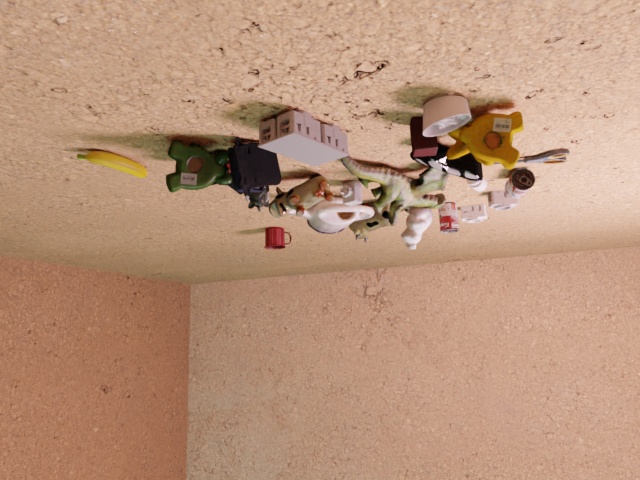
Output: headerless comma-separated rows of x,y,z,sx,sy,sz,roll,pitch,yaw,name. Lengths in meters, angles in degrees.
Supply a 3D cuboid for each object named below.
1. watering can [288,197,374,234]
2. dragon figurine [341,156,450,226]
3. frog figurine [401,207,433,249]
0.005,-0.088,1.742,0.348,0.105,0.222,0,169,-13,watering can
0.245,-0.171,1.459,0.241,0.125,0.404,-26,146,18,dragon figurine
0.352,-0.049,1.864,0.123,0.161,0.136,-3,167,-2,frog figurine
